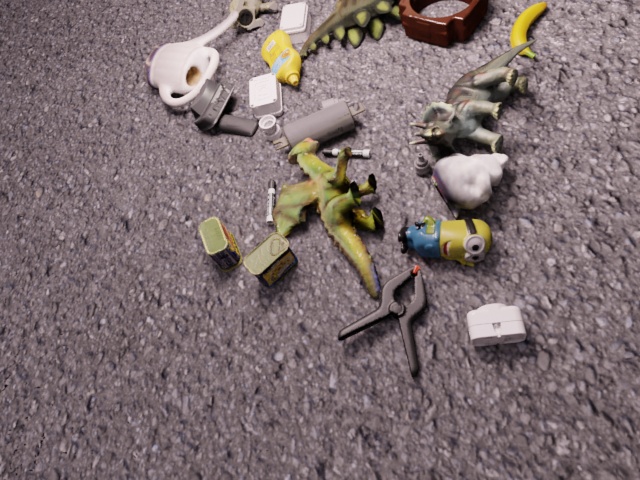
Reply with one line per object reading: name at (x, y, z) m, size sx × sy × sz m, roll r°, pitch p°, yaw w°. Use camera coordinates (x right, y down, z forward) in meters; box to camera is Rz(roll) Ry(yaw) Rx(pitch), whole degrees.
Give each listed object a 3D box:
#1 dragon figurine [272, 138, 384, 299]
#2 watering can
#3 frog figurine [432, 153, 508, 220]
dragon figurine at (0.003, -0.058, 1.148) m, size 0.241 × 0.121 × 0.417 m, roll -15°, pitch 68°, yaw 29°
watering can at (-0.383, -0.541, 1.521) m, size 0.225 × 0.102 × 0.352 m, roll 15°, pitch 72°, yaw 25°
frog figurine at (0.321, -0.136, 1.075) m, size 0.158 × 0.120 × 0.140 m, roll -32°, pitch 37°, yaw 11°
